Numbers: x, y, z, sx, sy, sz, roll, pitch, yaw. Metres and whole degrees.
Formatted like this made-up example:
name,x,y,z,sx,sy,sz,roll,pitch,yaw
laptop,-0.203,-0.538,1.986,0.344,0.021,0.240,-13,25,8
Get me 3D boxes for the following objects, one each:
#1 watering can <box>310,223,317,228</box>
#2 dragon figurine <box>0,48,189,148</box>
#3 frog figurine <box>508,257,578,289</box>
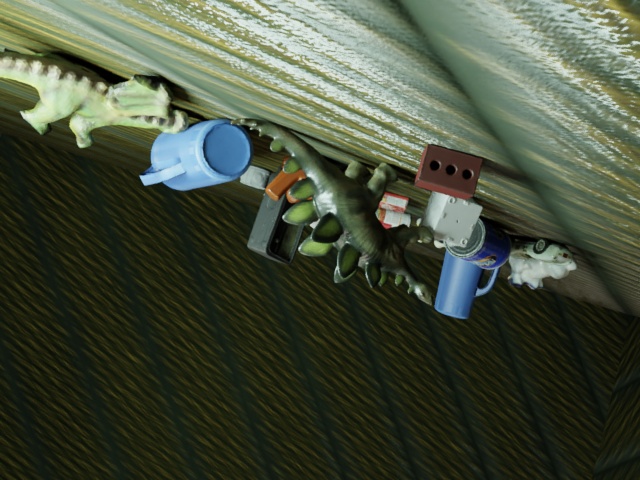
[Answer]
name,x,y,z,sx,sy,sz,roll,pitch,yaw
watering can,0.005,-0.083,1.639,0.345,0.104,0.225,17,176,-42
dragon figurine,-0.339,-0.231,0.773,0.242,0.123,0.409,-3,175,16
frog figurine,0.584,0.056,1.354,0.137,0.126,0.156,25,139,-11
